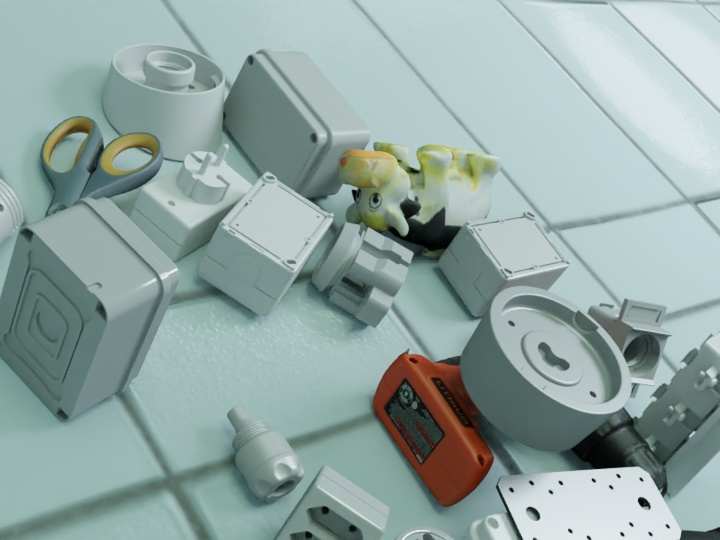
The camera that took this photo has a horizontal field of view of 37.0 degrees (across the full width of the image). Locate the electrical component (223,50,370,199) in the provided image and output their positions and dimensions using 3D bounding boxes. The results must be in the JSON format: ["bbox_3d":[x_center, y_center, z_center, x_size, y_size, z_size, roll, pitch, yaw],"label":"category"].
[{"bbox_3d":[-0.056,-0.119,0.884,0.057,0.078,0.113,-11,55,-45],"label":"electrical component"}]

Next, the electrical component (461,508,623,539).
[{"bbox_3d":[0.118,0.193,0.676,0.113,0.057,0.078,0,48,-34],"label":"electrical component"}]

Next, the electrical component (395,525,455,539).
[{"bbox_3d":[0.033,0.187,0.633,0.055,0.047,0.055,19,39,-16],"label":"electrical component"}]

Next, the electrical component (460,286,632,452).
[{"bbox_3d":[0.118,0.070,0.715,0.108,0.060,0.108,21,37,-17],"label":"electrical component"}]

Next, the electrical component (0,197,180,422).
[{"bbox_3d":[-0.161,0.022,0.626,0.078,0.113,0.057,43,42,14],"label":"electrical component"}]

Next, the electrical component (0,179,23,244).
[{"bbox_3d":[-0.246,-0.030,0.682,0.043,0.043,0.081,30,37,-3],"label":"electrical component"}]

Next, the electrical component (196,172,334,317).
[{"bbox_3d":[-0.067,-0.020,0.780,0.062,0.061,0.096,33,37,-1],"label":"electrical component"}]

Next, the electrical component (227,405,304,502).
[{"bbox_3d":[-0.062,0.110,0.662,0.035,0.035,0.061,-10,52,-41],"label":"electrical component"}]

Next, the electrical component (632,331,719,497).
[{"bbox_3d":[0.257,0.106,0.817,0.063,0.121,0.079,44,39,20],"label":"electrical component"}]

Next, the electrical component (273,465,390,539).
[{"bbox_3d":[-0.019,0.152,0.628,0.047,0.065,0.077,34,8,2],"label":"electrical component"}]

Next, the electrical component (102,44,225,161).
[{"bbox_3d":[-0.156,-0.139,0.867,0.099,0.064,0.099,11,33,-7],"label":"electrical component"}]

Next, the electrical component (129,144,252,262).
[{"bbox_3d":[-0.115,-0.060,0.779,0.047,0.075,0.083,40,38,9],"label":"electrical component"}]

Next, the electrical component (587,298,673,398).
[{"bbox_3d":[0.212,0.060,0.878,0.042,0.081,0.064,10,14,-28],"label":"electrical component"}]

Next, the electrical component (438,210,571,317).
[{"bbox_3d":[0.122,-0.004,0.894,0.096,0.061,0.061,-11,57,-39],"label":"electrical component"}]

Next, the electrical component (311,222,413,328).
[{"bbox_3d":[0.000,0.000,0.809,0.057,0.058,0.078,30,37,-7],"label":"electrical component"}]
